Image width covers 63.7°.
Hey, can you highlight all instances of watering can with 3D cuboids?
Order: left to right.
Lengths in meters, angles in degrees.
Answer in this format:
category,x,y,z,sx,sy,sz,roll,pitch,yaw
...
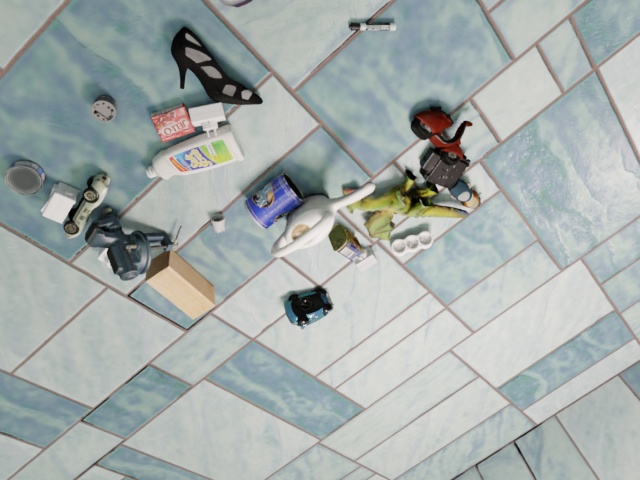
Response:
category,x,y,z,sx,sy,sz,roll,pitch,yaw
watering can,0.004,-0.073,1.443,0.346,0.228,0.103,-35,108,11

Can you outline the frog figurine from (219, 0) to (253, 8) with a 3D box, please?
category,x,y,z,sx,sy,sz,roll,pitch,yaw
frog figurine,-0.195,-0.589,1.101,0.137,0.126,0.156,-15,141,19

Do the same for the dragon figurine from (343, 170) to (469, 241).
category,x,y,z,sx,sy,sz,roll,pitch,yaw
dragon figurine,0.249,-0.081,1.597,0.407,0.125,0.239,24,133,-29
